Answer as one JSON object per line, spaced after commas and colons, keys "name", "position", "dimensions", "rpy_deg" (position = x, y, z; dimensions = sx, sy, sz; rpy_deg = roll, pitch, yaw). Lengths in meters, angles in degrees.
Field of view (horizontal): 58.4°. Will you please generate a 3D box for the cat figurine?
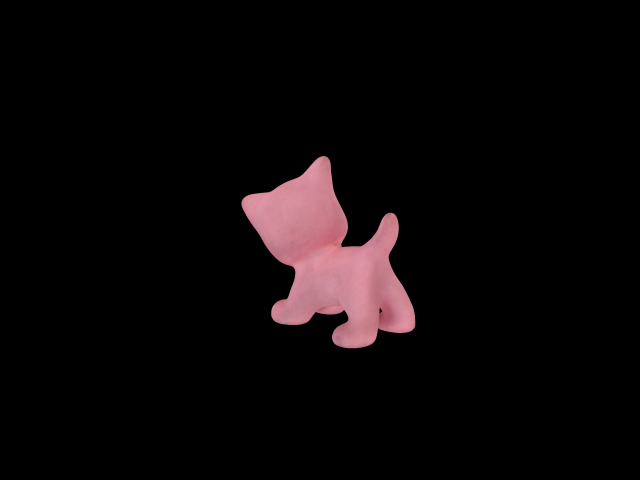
{"name": "cat figurine", "position": [0.004, 0.001, 0.400], "dimensions": [0.127, 0.118, 0.067], "rpy_deg": [10, 15, 42]}
